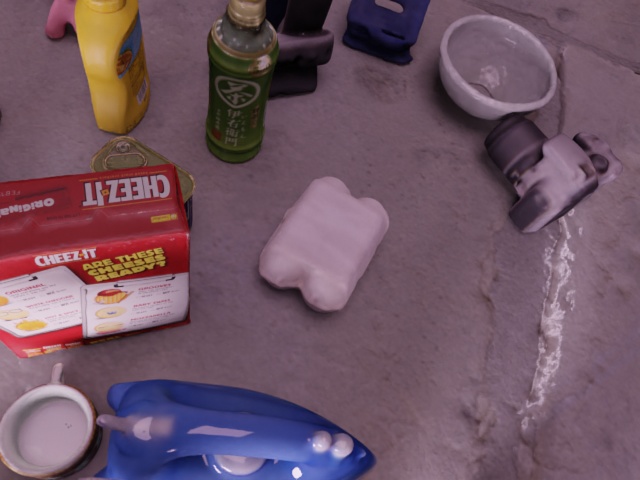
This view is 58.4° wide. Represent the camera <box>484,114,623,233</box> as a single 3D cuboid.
[{"bbox_3d":[0.288,-0.103,0.724,0.143,0.100,0.136,-28,72,-23],"label":"camera"}]

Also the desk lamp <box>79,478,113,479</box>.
[{"bbox_3d":[-0.218,0.222,0.382,0.203,0.213,0.118,7,62,-9],"label":"desk lamp"}]

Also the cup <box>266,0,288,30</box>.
[{"bbox_3d":[-0.068,-0.328,0.760,0.091,0.095,0.118,35,62,6],"label":"cup"}]

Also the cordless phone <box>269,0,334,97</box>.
[{"bbox_3d":[-0.049,-0.262,0.680,0.148,0.185,0.094,-18,69,-20],"label":"cordless phone"}]

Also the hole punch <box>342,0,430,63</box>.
[{"bbox_3d":[0.095,-0.316,0.793,0.108,0.091,0.101,18,61,-3],"label":"hole punch"}]

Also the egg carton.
[{"bbox_3d":[0.006,0.002,0.625,0.107,0.069,0.150,29,61,3],"label":"egg carton"}]

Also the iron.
[{"bbox_3d":[-0.059,0.172,0.484,0.258,0.141,0.118,6,62,-9],"label":"iron"}]

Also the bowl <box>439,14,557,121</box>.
[{"bbox_3d":[0.231,-0.223,0.787,0.167,0.074,0.167,5,63,-10],"label":"bowl"}]

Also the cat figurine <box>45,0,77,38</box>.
[{"bbox_3d":[-0.300,-0.325,0.693,0.067,0.117,0.128,4,63,-10],"label":"cat figurine"}]
